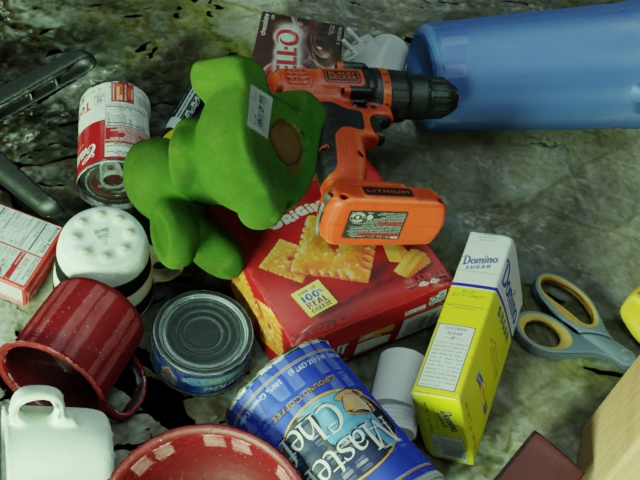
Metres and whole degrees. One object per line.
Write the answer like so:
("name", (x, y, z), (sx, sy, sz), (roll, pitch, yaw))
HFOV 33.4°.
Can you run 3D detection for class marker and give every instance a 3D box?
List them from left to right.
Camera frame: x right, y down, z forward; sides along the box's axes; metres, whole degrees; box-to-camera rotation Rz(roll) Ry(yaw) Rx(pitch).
("marker", (-0.132, -0.126, 1.045), (0.020, 0.020, 0.121), (21, 52, 4))

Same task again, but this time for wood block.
("wood block", (0.273, 0.142, 0.806), (0.091, 0.206, 0.090), (18, 52, 2))

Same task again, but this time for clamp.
("clamp", (-0.307, -0.091, 0.949), (0.210, 0.036, 0.164), (-4, 65, 5))

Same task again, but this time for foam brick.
("foam brick", (0.160, 0.201, 0.837), (0.051, 0.053, 0.078), (38, 57, 17))

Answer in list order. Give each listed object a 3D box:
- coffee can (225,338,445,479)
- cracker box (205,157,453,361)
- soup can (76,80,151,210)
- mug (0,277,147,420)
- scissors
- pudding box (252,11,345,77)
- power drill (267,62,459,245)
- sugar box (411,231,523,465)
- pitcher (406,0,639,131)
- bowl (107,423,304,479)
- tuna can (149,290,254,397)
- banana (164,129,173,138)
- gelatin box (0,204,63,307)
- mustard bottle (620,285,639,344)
("coffee can", (0.010, 0.160, 0.805), (0.102, 0.103, 0.140), (-29, 64, -28))
("cracker box", (-0.006, 0.001, 0.941), (0.164, 0.072, 0.214), (-19, 59, -24))
("soup can", (-0.187, -0.087, 0.974), (0.068, 0.069, 0.102), (1, 53, -11))
("mug", (-0.182, 0.091, 0.836), (0.117, 0.093, 0.081), (43, 46, -17))
("scissors", (0.252, 0.111, 0.947), (0.096, 0.016, 0.202), (-29, 64, -27))
("pudding box", (-0.025, -0.178, 1.093), (0.090, 0.039, 0.113), (10, 52, -3))
("power drill", (0.052, -0.081, 0.938), (0.184, 0.057, 0.187), (-1, 48, -13))
("sugar box", (0.127, 0.087, 0.886), (0.048, 0.093, 0.176), (9, 50, 25))
("pitcher", (0.214, -0.177, 1.094), (0.242, 0.149, 0.145), (-5, 79, -11))
("bowl", (-0.080, 0.215, 0.759), (0.162, 0.055, 0.162), (-1, 68, 3))
("tuna can", (-0.098, 0.084, 0.884), (0.086, 0.034, 0.086), (5, 53, -7))
("banana", (-0.082, -0.099, 1.013), (0.197, 0.037, 0.070), (-22, 33, -34))
("gelatin box", (-0.271, 0.009, 0.909), (0.089, 0.030, 0.073), (21, 51, 5))
("mustard bottle", (0.372, 0.045, 0.993), (0.191, 0.058, 0.096), (-33, 66, -30))
